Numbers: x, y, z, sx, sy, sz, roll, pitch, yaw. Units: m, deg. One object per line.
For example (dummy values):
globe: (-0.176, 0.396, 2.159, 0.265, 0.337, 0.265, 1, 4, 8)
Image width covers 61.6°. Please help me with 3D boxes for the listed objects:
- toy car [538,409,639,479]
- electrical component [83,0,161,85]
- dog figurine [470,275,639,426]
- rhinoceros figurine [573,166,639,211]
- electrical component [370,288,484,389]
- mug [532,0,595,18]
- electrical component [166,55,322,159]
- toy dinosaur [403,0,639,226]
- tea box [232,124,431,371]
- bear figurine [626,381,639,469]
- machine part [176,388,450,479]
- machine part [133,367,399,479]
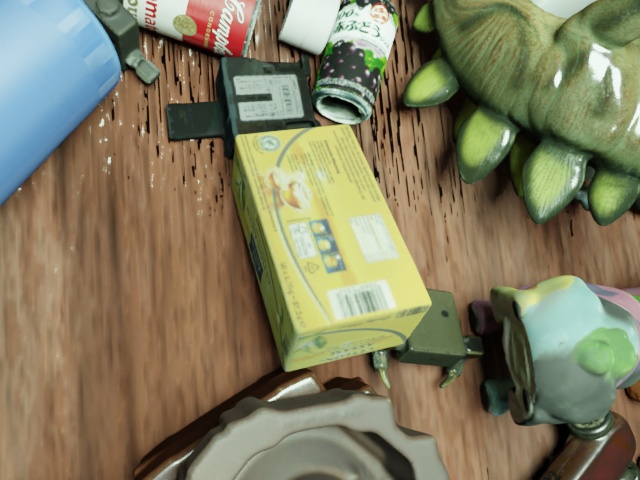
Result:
toy car: (0.200, 0.226, 0.460, 0.202, 0.053, 0.089, -41, 114, -17)
electrical component: (-0.161, -0.163, 0.413, 0.094, 0.063, 0.021, 45, 72, -6)
dog figurine: (0.246, 0.077, 0.439, 0.219, 0.191, 0.108, -10, 77, -2)
rhinoceros figurine: (0.286, -0.079, 0.523, 0.190, 0.073, 0.112, 17, 103, -23)
electrical component: (0.085, 0.083, 0.457, 0.102, 0.045, 0.078, 3, 52, -19)
mug: (0.218, -0.238, 0.513, 0.107, 0.081, 0.109, -46, 138, 11)
electrical component: (-0.064, -0.108, 0.442, 0.119, 0.048, 0.075, -4, 81, -19)
toy dinosaur: (0.194, -0.122, 0.424, 0.105, 0.198, 0.472, -4, 46, -45)
tea box: (-0.001, -0.001, 0.398, 0.098, 0.068, 0.170, -8, 57, -17)
bear figurine: (0.389, 0.167, 0.451, 0.132, 0.196, 0.120, -3, 85, -16)
machine part: (-0.004, 0.174, 0.318, 0.179, 0.056, 0.179, 3, 81, -17)
machine part: (-0.022, 0.207, 0.381, 0.201, 0.087, 0.201, -30, 92, -18)
